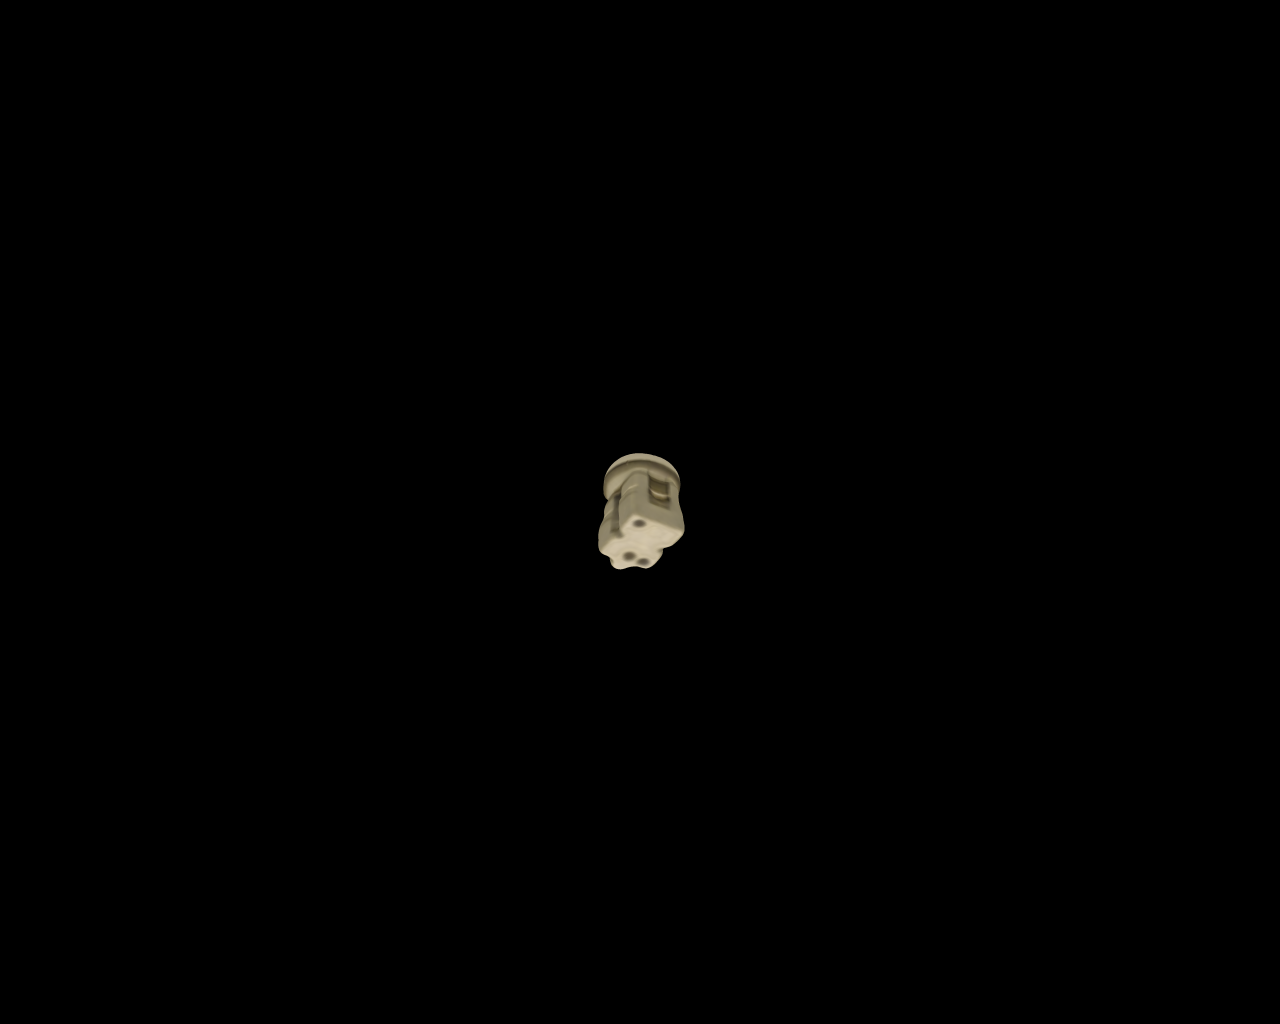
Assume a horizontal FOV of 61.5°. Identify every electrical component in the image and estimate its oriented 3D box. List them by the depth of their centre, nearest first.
[{"bbox_3d":[0.001,-0.003,0.650,0.048,0.055,0.066,22,-45,-24],"label":"electrical component"}]
